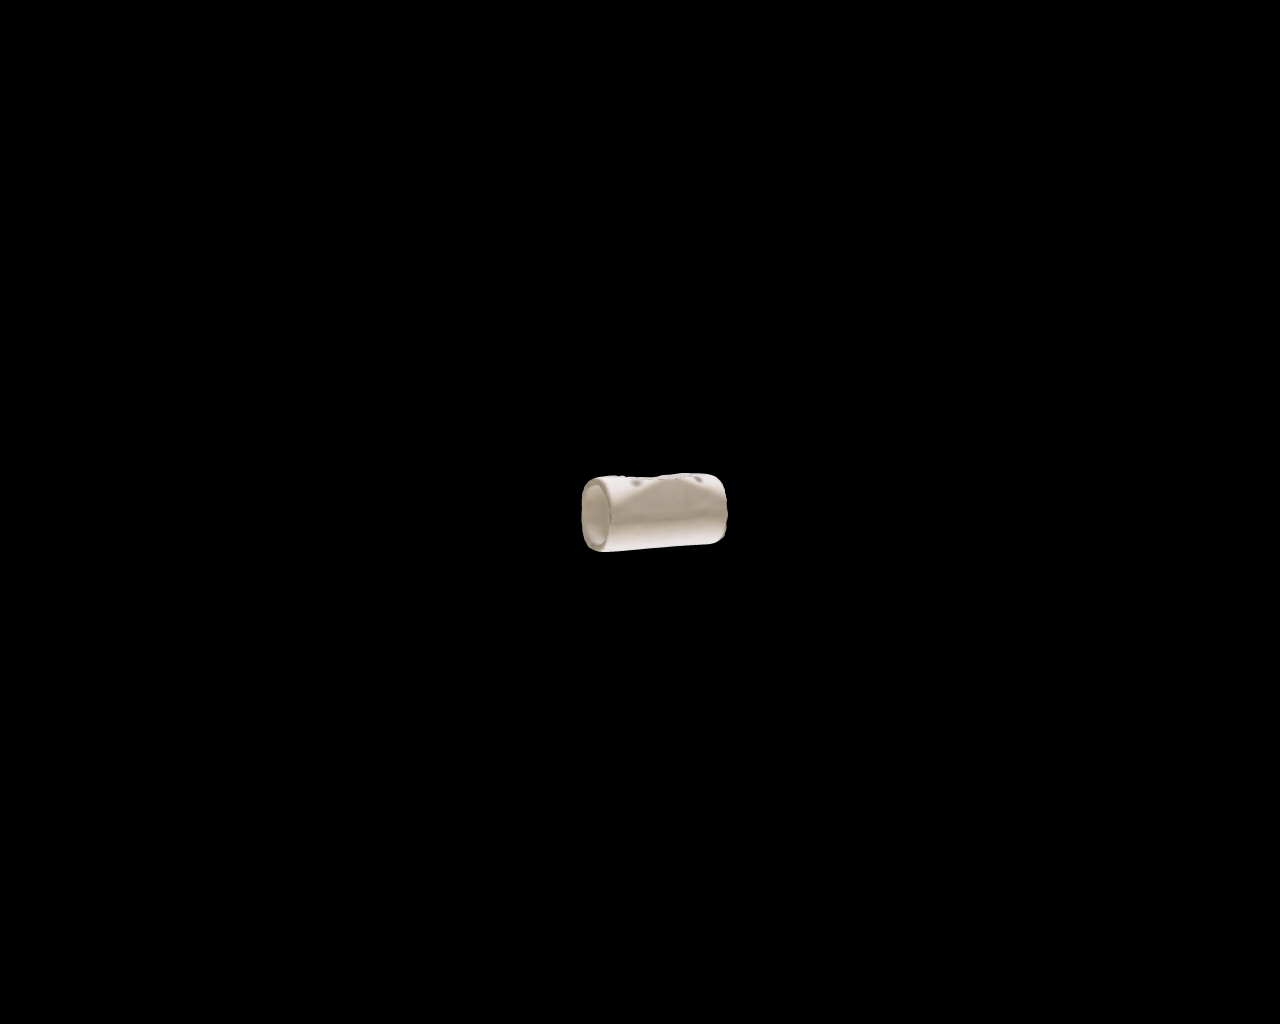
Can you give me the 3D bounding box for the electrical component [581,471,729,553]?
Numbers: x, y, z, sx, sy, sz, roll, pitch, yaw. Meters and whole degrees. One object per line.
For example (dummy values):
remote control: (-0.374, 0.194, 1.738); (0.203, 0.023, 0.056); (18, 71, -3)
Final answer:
electrical component: (0.001, -0.003, 0.650); (0.077, 0.044, 0.079); (-3, 8, -26)
